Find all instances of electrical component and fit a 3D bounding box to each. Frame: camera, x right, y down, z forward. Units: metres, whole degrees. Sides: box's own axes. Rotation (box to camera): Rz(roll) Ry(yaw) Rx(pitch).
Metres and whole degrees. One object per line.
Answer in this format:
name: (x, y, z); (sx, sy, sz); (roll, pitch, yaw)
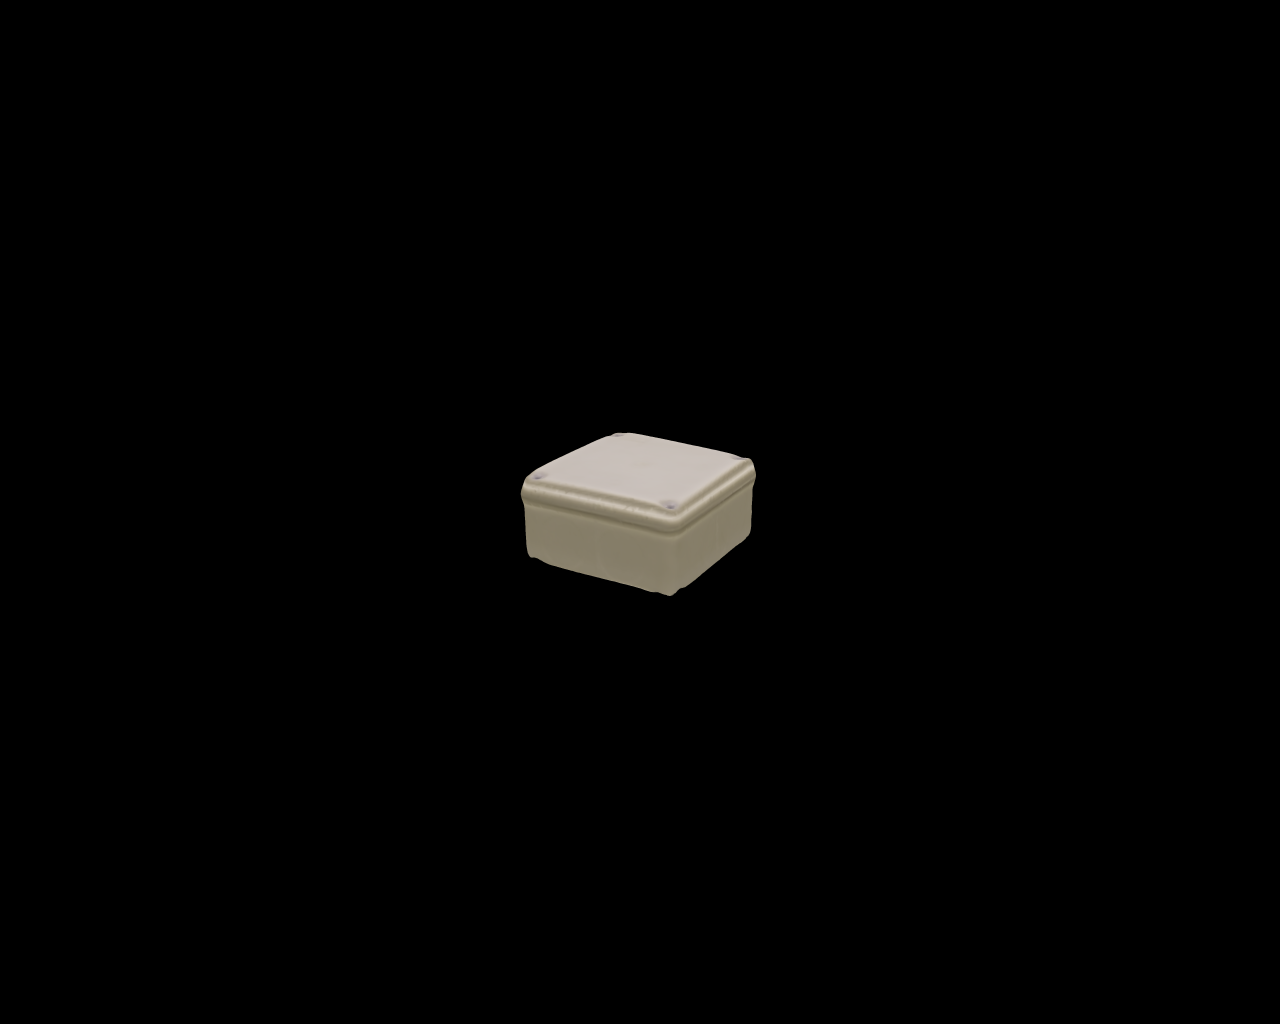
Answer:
electrical component: (0.001, -0.003, 0.650); (0.109, 0.056, 0.109); (13, 26, 29)
